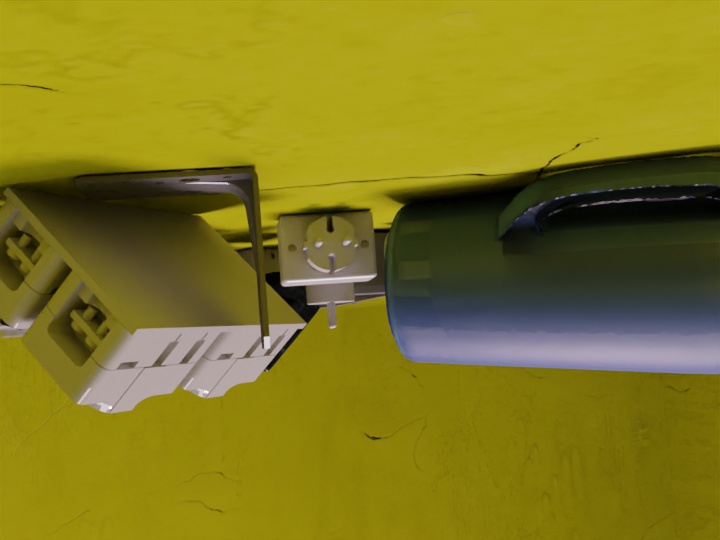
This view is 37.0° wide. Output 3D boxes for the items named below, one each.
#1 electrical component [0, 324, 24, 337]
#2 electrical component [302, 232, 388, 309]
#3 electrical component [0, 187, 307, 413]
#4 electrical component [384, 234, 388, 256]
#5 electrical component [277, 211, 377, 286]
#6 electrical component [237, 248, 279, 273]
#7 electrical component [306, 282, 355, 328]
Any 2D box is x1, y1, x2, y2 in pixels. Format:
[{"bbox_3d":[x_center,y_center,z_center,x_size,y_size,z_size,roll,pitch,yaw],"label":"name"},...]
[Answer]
[{"bbox_3d":[-0.265,0.028,1.025,0.150,0.061,0.089,-4,176,-4],"label":"electrical component"},{"bbox_3d":[0.000,0.000,0.915,0.096,0.061,0.062,-2,176,-30],"label":"electrical component"},{"bbox_3d":[-0.124,0.018,0.616,0.060,0.105,0.186,-50,161,13],"label":"electrical component"},{"bbox_3d":[0.064,0.000,0.848,0.077,0.079,0.044,-8,-176,44],"label":"electrical component"},{"bbox_3d":[-0.022,-0.016,0.746,0.066,0.047,0.077,-4,175,-8],"label":"electrical component"},{"bbox_3d":[-0.077,0.021,0.980,0.047,0.083,0.076,-1,175,-43],"label":"electrical component"},{"bbox_3d":[-0.023,0.005,0.824,0.044,0.079,0.077,-4,176,-7],"label":"electrical component"}]
